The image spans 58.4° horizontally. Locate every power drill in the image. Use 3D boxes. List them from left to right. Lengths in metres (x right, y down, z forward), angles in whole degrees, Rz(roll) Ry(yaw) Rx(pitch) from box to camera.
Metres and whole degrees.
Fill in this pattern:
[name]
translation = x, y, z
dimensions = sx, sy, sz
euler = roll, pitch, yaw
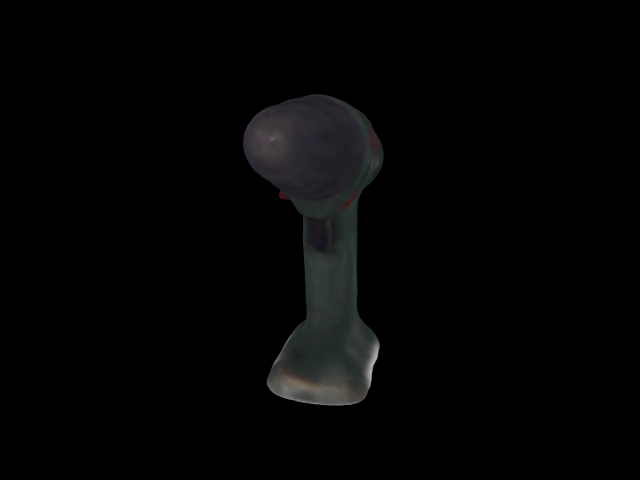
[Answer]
[power drill]
translation = 0.004, 0.001, 0.400
dimensions = 0.075, 0.208, 0.230
euler = 4, 20, 11
